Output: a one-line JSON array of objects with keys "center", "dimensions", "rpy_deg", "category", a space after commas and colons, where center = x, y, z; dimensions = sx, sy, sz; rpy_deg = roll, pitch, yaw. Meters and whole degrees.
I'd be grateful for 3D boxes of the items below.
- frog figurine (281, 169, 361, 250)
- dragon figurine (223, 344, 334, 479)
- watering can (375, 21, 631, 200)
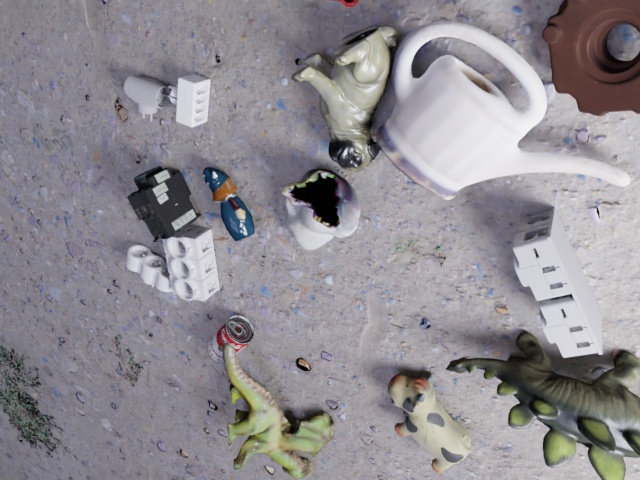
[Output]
[{"center": [0.003, -0.045, 0.903], "dimensions": [0.138, 0.125, 0.156], "rpy_deg": [18, 158, 10], "category": "frog figurine"}, {"center": [-0.088, 0.403, 1.160], "dimensions": [0.243, 0.125, 0.402], "rpy_deg": [1, 120, 4], "category": "dragon figurine"}, {"center": [0.225, -0.139, 0.718], "dimensions": [0.348, 0.106, 0.220], "rpy_deg": [43, 127, 1], "category": "watering can"}]
